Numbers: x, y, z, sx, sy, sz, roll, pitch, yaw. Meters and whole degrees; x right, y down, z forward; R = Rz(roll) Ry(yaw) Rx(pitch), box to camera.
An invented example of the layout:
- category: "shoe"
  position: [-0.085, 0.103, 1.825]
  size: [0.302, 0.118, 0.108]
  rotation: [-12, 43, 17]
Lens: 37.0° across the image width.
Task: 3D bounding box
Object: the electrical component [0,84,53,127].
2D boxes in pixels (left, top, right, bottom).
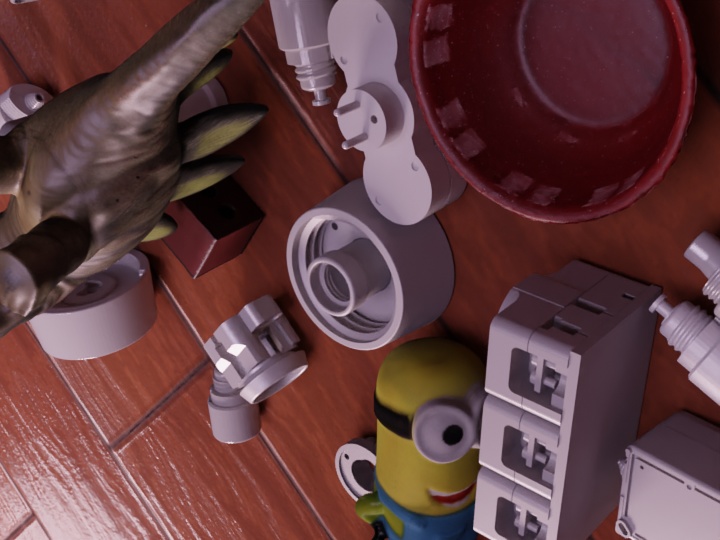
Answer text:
- category: "electrical component"
  position: [-0.289, -0.132, 0.913]
  size: [0.081, 0.043, 0.043]
  rotation: [-20, 98, 47]

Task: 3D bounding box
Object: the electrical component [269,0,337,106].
- category: "electrical component"
  position: [-0.030, -0.141, 0.663]
  size: [0.040, 0.040, 0.078]
  rotation: [8, 118, 41]

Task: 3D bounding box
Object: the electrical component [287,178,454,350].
- category: "electrical component"
  position: [0.000, 0.000, 0.696]
  size: [0.108, 0.060, 0.108]
  rotation: [22, 126, 34]

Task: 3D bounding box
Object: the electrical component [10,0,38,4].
- category: "electrical component"
  position: [-0.181, -0.232, 0.706]
  size: [0.109, 0.109, 0.056]
  rotation: [-29, 88, 48]

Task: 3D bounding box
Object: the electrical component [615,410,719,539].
- category: "electrical component"
  position: [0.188, 0.122, 0.589]
  size: [0.096, 0.061, 0.061]
  rotation: [27, 129, 41]

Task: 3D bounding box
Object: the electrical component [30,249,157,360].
- category: "electrical component"
  position: [-0.222, 0.033, 0.896]
  size: [0.108, 0.108, 0.060]
  rotation: [15, 128, 38]

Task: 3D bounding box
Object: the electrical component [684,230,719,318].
- category: "electrical component"
  position: [0.190, 0.006, 0.531]
  size: [0.062, 0.043, 0.043]
  rotation: [43, 135, 19]

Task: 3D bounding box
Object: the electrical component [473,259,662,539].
- category: "electrical component"
  position: [0.112, 0.081, 0.611]
  size: [0.062, 0.089, 0.150]
  rotation: [23, 126, 34]

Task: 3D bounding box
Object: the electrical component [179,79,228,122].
- category: "electrical component"
  position: [-0.123, -0.115, 0.762]
  size: [0.040, 0.046, 0.040]
  rotation: [22, 126, 34]

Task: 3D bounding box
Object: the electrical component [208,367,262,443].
- category: "electrical component"
  position: [-0.103, 0.103, 0.867]
  size: [0.040, 0.040, 0.078]
  rotation: [15, 122, 38]

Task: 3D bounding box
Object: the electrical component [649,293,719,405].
- category: "electrical component"
  position: [0.184, 0.042, 0.558]
  size: [0.078, 0.040, 0.040]
  rotation: [43, 135, 18]

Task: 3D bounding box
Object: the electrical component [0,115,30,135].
- category: "electrical component"
  position: [-0.235, -0.070, 0.870]
  size: [0.057, 0.078, 0.113]
  rotation: [20, 125, 39]

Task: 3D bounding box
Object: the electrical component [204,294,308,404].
- category: "electrical component"
  position: [-0.076, 0.063, 0.806]
  size: [0.057, 0.058, 0.078]
  rotation: [55, 138, 10]

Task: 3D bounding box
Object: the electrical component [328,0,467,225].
- category: "electrical component"
  position: [0.012, -0.091, 0.624]
  size: [0.052, 0.074, 0.138]
  rotation: [2, 113, 43]
